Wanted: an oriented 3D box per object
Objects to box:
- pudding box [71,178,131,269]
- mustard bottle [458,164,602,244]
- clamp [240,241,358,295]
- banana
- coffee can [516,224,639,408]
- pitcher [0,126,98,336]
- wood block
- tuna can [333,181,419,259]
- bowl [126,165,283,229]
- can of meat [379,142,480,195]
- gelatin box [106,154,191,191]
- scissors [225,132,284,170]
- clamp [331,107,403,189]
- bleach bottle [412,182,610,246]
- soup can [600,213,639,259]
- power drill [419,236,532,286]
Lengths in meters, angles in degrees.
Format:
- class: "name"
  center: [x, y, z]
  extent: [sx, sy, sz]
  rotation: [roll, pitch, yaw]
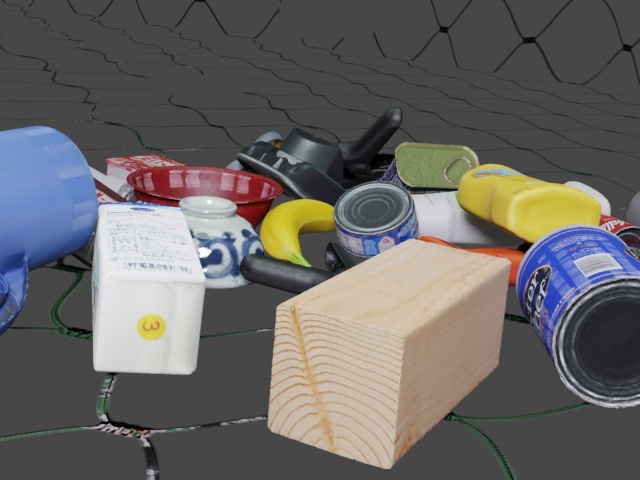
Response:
- class: "pudding box"
  center: [-0.220, -0.023, 0.999]
  extent: [0.113, 0.039, 0.089]
  rotation: [35, 24, 12]
- class: "mustard bottle"
  center: [0.190, -0.040, 1.053]
  extent: [0.096, 0.058, 0.192]
  rotation: [2, 11, -16]
- class: "clamp"
  center: [0.028, 0.039, 0.935]
  extent: [0.172, 0.039, 0.120]
  rotation: [24, 28, 32]
- class: "banana"
  center: [-0.021, -0.010, 1.095]
  extent: [0.069, 0.037, 0.197]
  rotation: [44, 21, -2]
- class: "coffee can"
  center: [0.216, 0.055, 0.830]
  extent: [0.103, 0.103, 0.140]
  rotation: [5, 16, -2]
- class: "pitcher"
  center: [-0.279, -0.003, 0.778]
  extent: [0.145, 0.149, 0.242]
  rotation: [5, 18, 38]
- class: "wood block"
  center: [0.055, 0.069, 0.743]
  extent: [0.090, 0.091, 0.205]
  rotation: [13, 17, 25]
- class: "tuna can"
  center: [0.057, -0.022, 1.099]
  extent: [0.086, 0.034, 0.086]
  rotation: [-8, 42, 7]
- class: "bowl"
  center: [-0.121, -0.034, 1.107]
  extent: [0.162, 0.055, 0.162]
  rotation: [5, 16, -2]
- class: "can of meat"
  center: [0.124, -0.066, 1.239]
  extent: [0.102, 0.057, 0.084]
  rotation: [2, -26, -16]
- class: "gelatin box"
  center: [-0.203, -0.080, 1.282]
  extent: [0.089, 0.030, 0.073]
  rotation: [20, 21, 40]
- class: "scissors"
  center: [-0.050, -0.108, 1.362]
  extent: [0.016, 0.096, 0.201]
  rotation: [50, 33, 14]
- class: "clamp"
  center: [0.062, -0.094, 1.295]
  extent: [0.210, 0.036, 0.164]
  rotation: [-17, -30, 39]
- class: "bleach bottle"
  center: [0.187, -0.026, 1.183]
  extent: [0.250, 0.068, 0.103]
  rotation: [-1, 16, -14]
- class: "soup can"
  center: [0.281, 0.006, 1.093]
  extent: [0.068, 0.068, 0.102]
  rotation: [-2, 17, -25]
- class: "power drill"
  center: [0.195, 0.036, 0.977]
  extent: [0.187, 0.057, 0.185]
  rotation: [1, 12, -26]
